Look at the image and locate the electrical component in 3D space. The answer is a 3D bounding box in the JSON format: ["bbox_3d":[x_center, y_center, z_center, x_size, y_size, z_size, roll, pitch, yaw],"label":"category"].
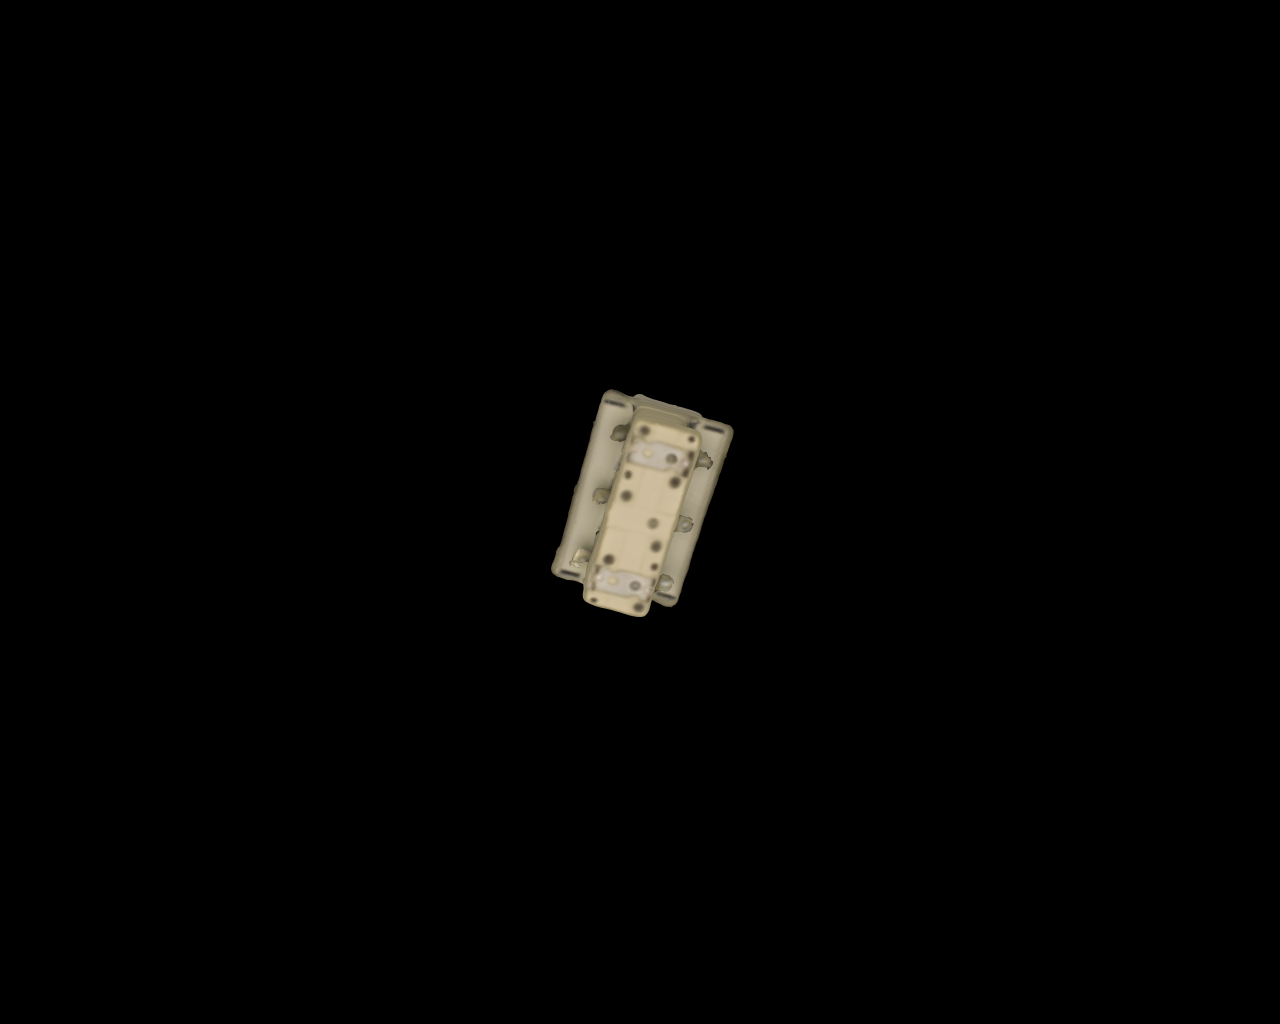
[{"bbox_3d":[0.001,-0.003,0.650,0.079,0.121,0.063,17,16,-5],"label":"electrical component"}]
